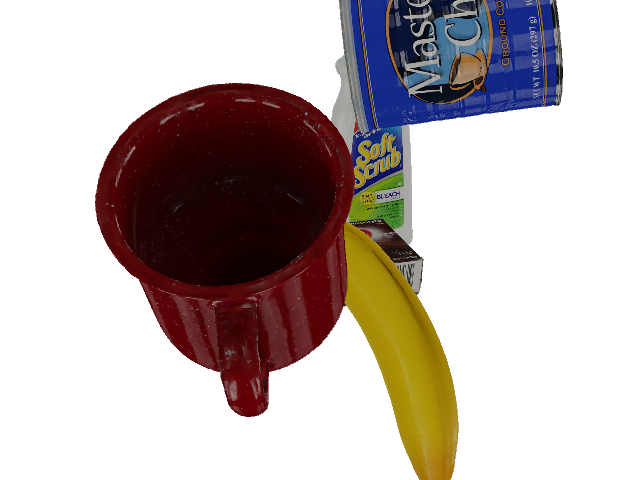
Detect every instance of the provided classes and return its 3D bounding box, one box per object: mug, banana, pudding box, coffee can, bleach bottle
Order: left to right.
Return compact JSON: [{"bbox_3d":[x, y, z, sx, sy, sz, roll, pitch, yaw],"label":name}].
[{"bbox_3d":[-0.030,0.011,0.407,0.093,0.117,0.081,-9,-31,-1],"label":"mug"},{"bbox_3d":[0.016,0.019,0.882,0.113,0.039,0.090,-5,25,-18],"label":"pudding box"},{"bbox_3d":[0.048,-0.111,1.181,0.102,0.251,0.068,-10,25,-12],"label":"bleach bottle"},{"bbox_3d":[0.029,0.047,0.621,0.037,0.070,0.198,-5,48,-50],"label":"banana"},{"bbox_3d":[0.089,-0.135,0.743,0.140,0.103,0.102,-7,-1,6],"label":"coffee can"}]
